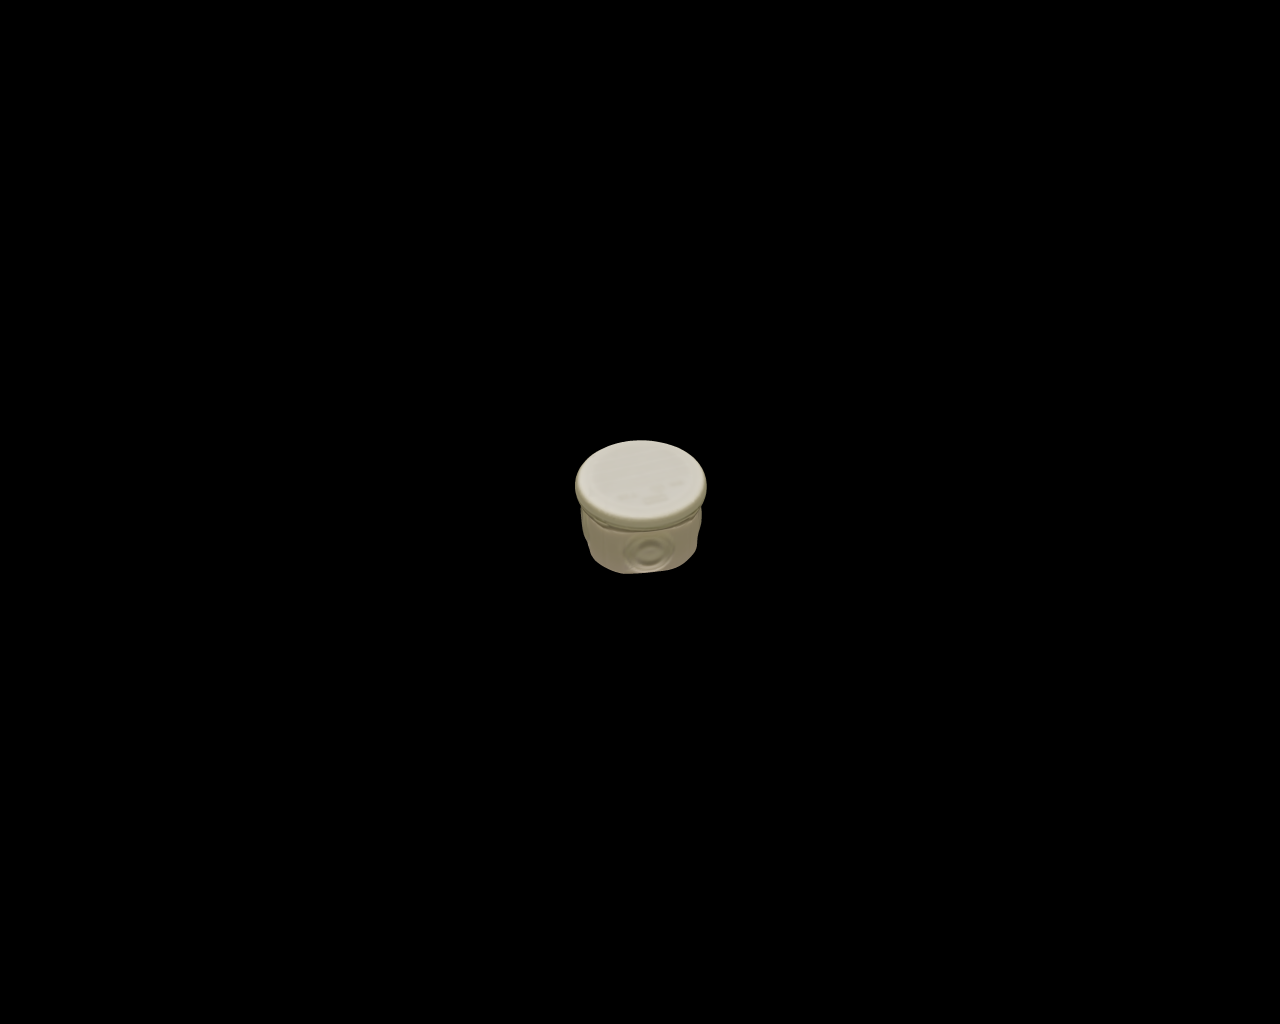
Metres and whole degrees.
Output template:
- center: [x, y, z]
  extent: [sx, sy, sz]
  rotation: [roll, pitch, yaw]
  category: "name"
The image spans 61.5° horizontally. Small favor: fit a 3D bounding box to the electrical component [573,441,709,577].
- center: [0.001, -0.003, 0.650]
  extent: [0.080, 0.050, 0.080]
  rotation: [0, 40, 0]
  category: "electrical component"
